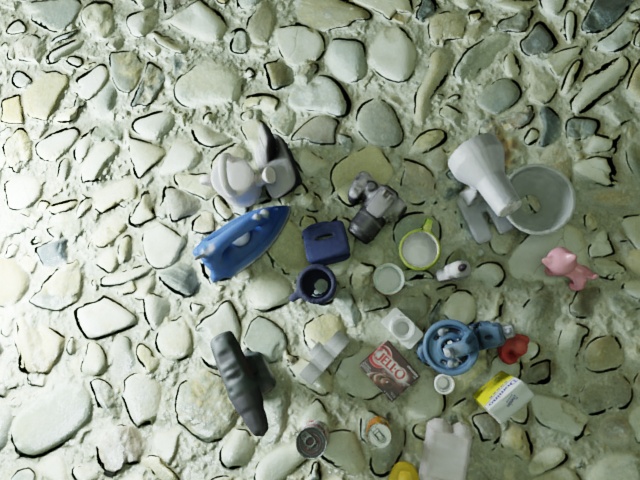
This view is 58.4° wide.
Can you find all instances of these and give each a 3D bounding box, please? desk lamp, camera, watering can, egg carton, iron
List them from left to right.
[{"bbox_3d":[-0.193,-0.146,1.332,0.173,0.194,0.101,-24,80,1],"label":"watering can"},{"bbox_3d":[-0.182,-0.015,1.339,0.258,0.141,0.118,-37,81,-1],"label":"iron"},{"bbox_3d":[0.114,-0.071,1.345,0.143,0.101,0.137,37,86,9],"label":"camera"},{"bbox_3d":[0.279,0.476,1.270,0.107,0.069,0.150,10,83,6],"label":"egg carton"},{"bbox_3d":[0.371,-0.113,1.274,0.118,0.213,0.203,-26,81,1],"label":"desk lamp"}]

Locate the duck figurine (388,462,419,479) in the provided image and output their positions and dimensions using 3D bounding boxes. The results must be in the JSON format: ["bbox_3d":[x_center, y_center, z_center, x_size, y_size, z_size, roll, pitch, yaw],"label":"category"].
[{"bbox_3d":[0.189,0.550,1.258,0.077,0.086,0.104,-4,81,4],"label":"duck figurine"}]

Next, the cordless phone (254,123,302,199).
[{"bbox_3d":[-0.108,-0.185,1.336,0.094,0.185,0.147,-25,81,1],"label":"cordless phone"}]

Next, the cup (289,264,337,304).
[{"bbox_3d":[-0.015,0.113,1.332,0.118,0.095,0.091,-31,81,0],"label":"cup"}]

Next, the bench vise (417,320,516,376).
[{"bbox_3d":[0.313,0.211,1.229,0.207,0.220,0.121,-33,80,-1],"label":"bench vise"}]

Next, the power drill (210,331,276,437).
[{"bbox_3d":[-0.159,0.308,1.257,0.075,0.208,0.229,-30,81,0],"label":"power drill"}]

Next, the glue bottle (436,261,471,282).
[{"bbox_3d":[0.304,0.068,1.274,0.078,0.173,0.037,-14,81,3],"label":"glue bottle"}]

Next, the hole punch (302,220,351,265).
[{"bbox_3d":[0.012,0.005,1.347,0.108,0.091,0.101,-15,81,2],"label":"hole punch"}]

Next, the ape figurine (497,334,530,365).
[{"bbox_3d":[0.436,0.239,1.280,0.078,0.092,0.076,-29,81,0],"label":"ape figurine"}]

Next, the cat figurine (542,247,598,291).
[{"bbox_3d":[0.558,0.059,1.284,0.127,0.118,0.067,28,85,8],"label":"cat figurine"}]

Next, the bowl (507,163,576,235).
[{"bbox_3d":[0.498,-0.088,1.331,0.167,0.075,0.167,-1,82,4],"label":"bowl"}]
